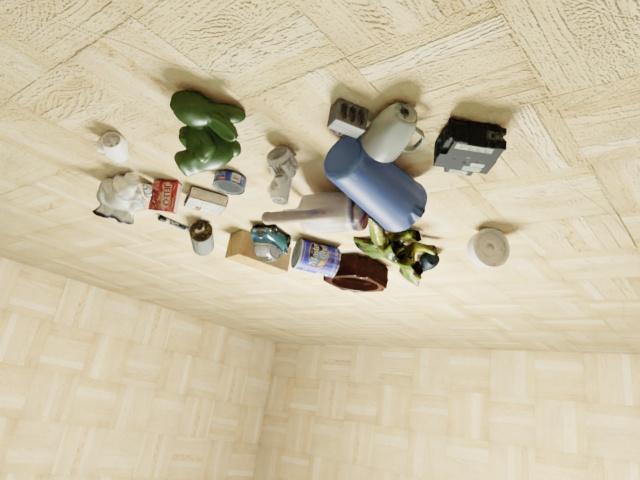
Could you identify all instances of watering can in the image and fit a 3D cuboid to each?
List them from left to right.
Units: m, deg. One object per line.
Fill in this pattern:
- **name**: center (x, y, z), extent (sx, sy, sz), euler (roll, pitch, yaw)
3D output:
- **watering can**: center (0.004, -0.063, 1.261), extent (0.224, 0.103, 0.349), euler (-3, 6, 15)

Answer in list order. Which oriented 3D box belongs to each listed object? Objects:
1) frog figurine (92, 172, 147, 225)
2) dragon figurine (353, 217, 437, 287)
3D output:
- **frog figurine**: center (-0.558, -0.136, 1.461), extent (0.137, 0.156, 0.125), euler (30, 28, 4)
- **dragon figurine**: center (0.190, 0.024, 1.553), extent (0.406, 0.124, 0.241), euler (37, -25, -25)
